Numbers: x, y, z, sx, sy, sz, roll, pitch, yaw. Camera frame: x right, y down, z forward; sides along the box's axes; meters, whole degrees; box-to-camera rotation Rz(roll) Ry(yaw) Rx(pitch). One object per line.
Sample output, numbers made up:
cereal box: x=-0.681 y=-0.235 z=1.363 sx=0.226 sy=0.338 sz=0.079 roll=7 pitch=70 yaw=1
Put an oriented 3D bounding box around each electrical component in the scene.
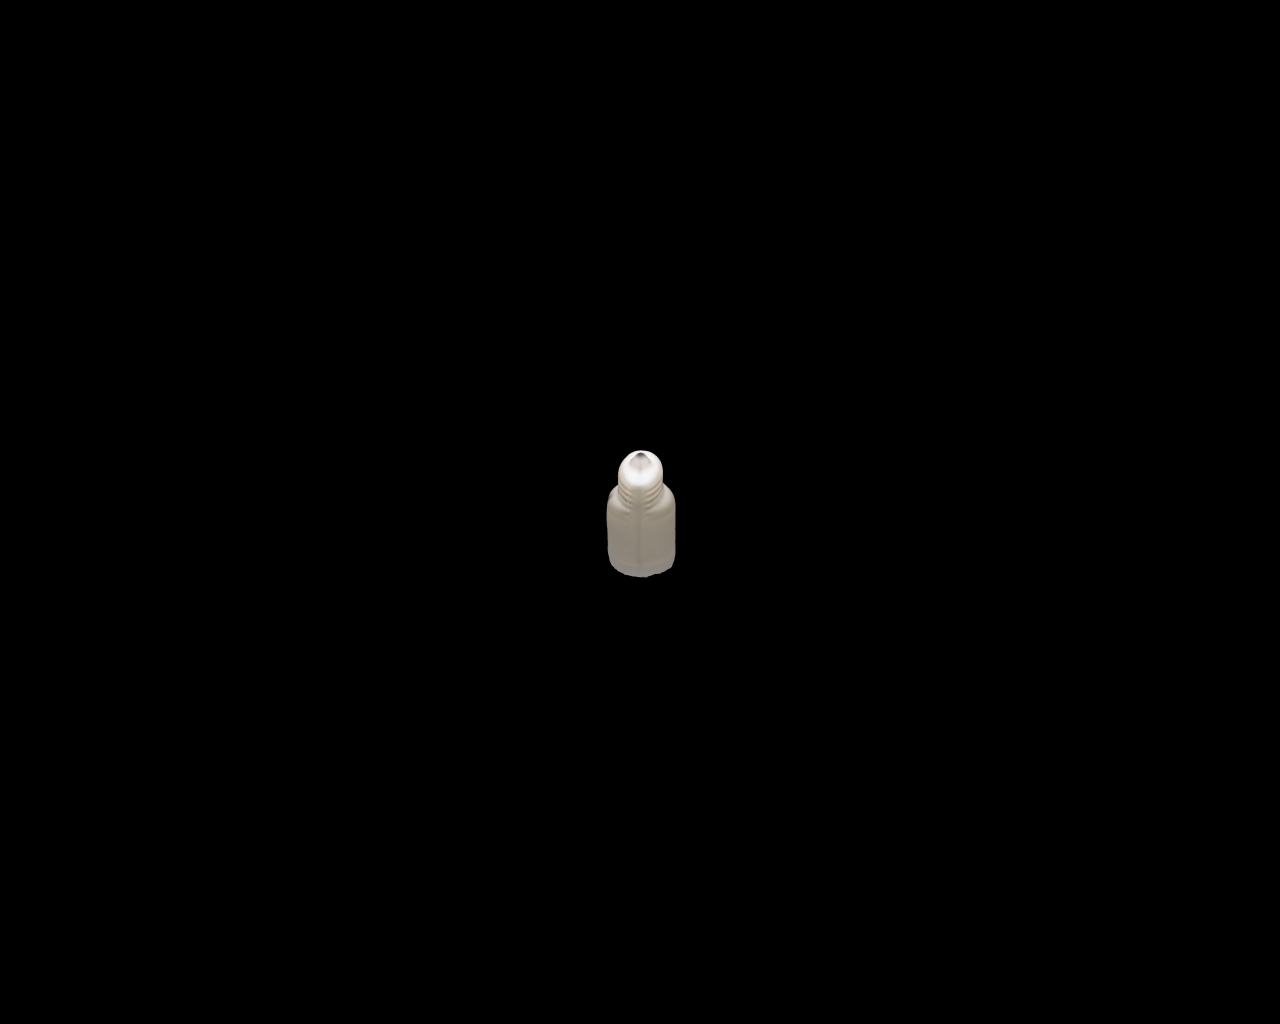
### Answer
electrical component: x=0.001 y=-0.003 z=0.650 sx=0.043 sy=0.080 sz=0.043 roll=0 pitch=36 yaw=0
